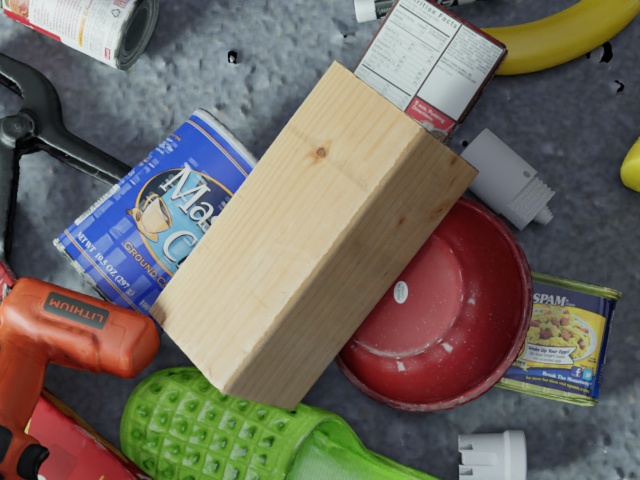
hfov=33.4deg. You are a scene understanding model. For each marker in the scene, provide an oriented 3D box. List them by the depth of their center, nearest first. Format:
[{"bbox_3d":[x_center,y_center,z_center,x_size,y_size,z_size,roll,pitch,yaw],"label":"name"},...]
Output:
[{"bbox_3d":[0.088,-0.187,0.825,0.121,0.020,0.020,-8,80,9],"label":"marker"}]

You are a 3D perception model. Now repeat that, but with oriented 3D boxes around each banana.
[{"bbox_3d":[0.176,-0.167,0.823,0.197,0.037,0.069,-14,80,-3],"label":"banana"}]

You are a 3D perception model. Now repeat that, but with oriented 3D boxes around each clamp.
[{"bbox_3d":[-0.230,-0.069,0.799,0.120,0.039,0.171,-36,76,-24],"label":"clamp"}]

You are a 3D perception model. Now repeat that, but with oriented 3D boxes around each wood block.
[{"bbox_3d":[-0.005,0.001,0.704,0.091,0.090,0.206,43,99,34],"label":"wood block"}]

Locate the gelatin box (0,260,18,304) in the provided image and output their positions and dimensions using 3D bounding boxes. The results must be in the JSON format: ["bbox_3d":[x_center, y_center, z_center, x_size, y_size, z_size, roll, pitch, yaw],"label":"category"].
[{"bbox_3d":[-0.276,0.031,0.789,0.089,0.030,0.073,-33,82,-6],"label":"gelatin box"}]

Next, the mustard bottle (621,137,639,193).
[{"bbox_3d":[0.292,-0.122,0.786,0.058,0.096,0.191,29,81,5],"label":"mustard bottle"}]

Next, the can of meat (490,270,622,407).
[{"bbox_3d":[0.158,0.069,0.771,0.102,0.057,0.084,12,82,2],"label":"can of meat"}]

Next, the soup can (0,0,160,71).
[{"bbox_3d":[-0.181,-0.180,0.808,0.102,0.068,0.068,26,81,3],"label":"soup can"}]

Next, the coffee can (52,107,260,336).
[{"bbox_3d":[-0.103,-0.010,0.760,0.140,0.103,0.103,-43,83,-7],"label":"coffee can"}]

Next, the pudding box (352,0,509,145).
[{"bbox_3d":[0.073,-0.119,0.796,0.090,0.039,0.113,35,101,7],"label":"pudding box"}]

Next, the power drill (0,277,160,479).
[{"bbox_3d":[-0.169,0.121,0.655,0.184,0.057,0.187,19,51,5],"label":"power drill"}]

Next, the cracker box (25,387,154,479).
[{"bbox_3d":[-0.207,0.190,0.711,0.214,0.072,0.164,34,80,25],"label":"cracker box"}]

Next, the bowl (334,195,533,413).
[{"bbox_3d":[0.064,0.039,0.746,0.162,0.055,0.162,-5,78,24],"label":"bowl"}]
